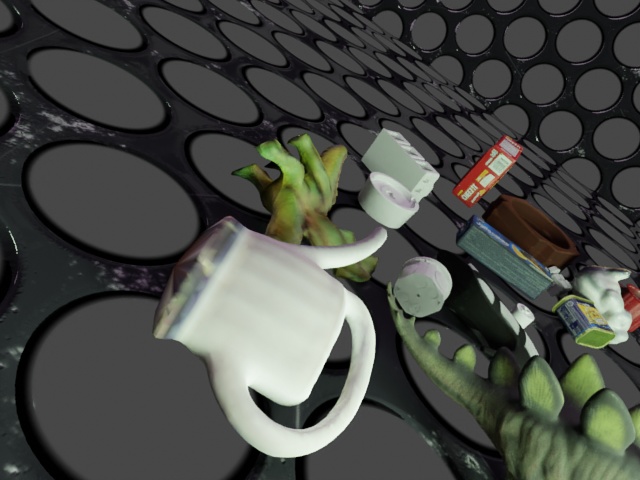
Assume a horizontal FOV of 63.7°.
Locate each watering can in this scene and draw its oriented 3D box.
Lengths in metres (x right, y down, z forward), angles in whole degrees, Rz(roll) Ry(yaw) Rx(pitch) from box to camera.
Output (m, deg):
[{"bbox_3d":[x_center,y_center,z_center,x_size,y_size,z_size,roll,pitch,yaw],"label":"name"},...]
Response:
[{"bbox_3d":[-0.034,0.051,0.556,0.224,0.102,0.356,31,38,-7],"label":"watering can"}]

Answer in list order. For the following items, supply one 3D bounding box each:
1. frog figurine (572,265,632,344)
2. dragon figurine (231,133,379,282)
[{"bbox_3d":[0.610,0.140,1.120,0.122,0.161,0.136,15,-11,-4],"label":"frog figurine"},{"bbox_3d":[0.002,-0.039,0.782,0.414,0.120,0.244,-22,79,-55],"label":"dragon figurine"}]
